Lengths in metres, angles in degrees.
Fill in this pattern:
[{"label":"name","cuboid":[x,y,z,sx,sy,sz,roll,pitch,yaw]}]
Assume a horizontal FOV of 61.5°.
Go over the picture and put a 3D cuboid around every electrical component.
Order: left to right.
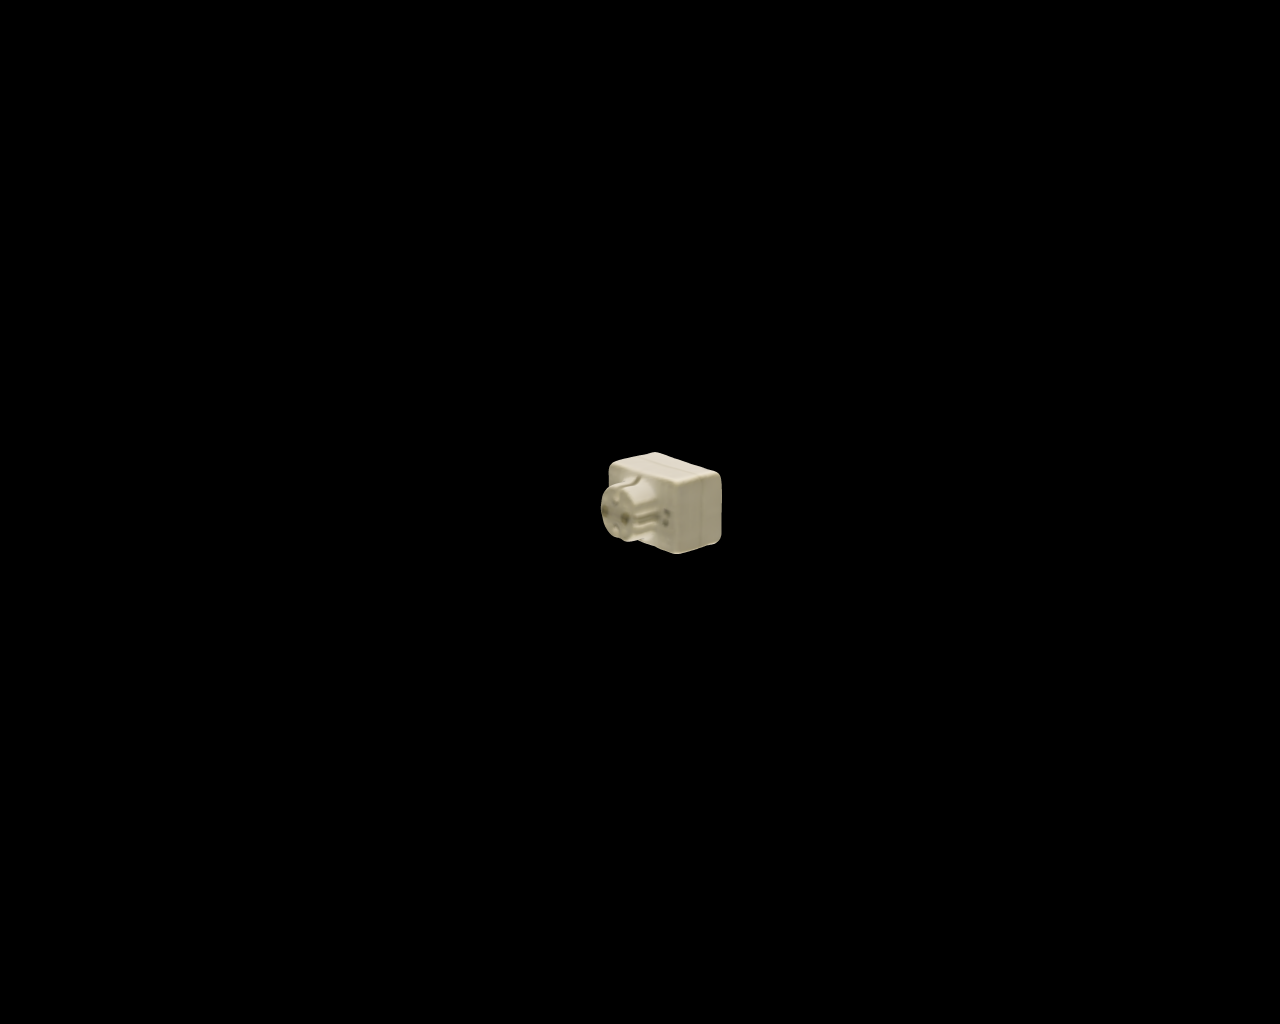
[{"label":"electrical component","cuboid":[0.001,-0.003,0.650,0.077,0.047,0.066,-14,22,-38]}]
